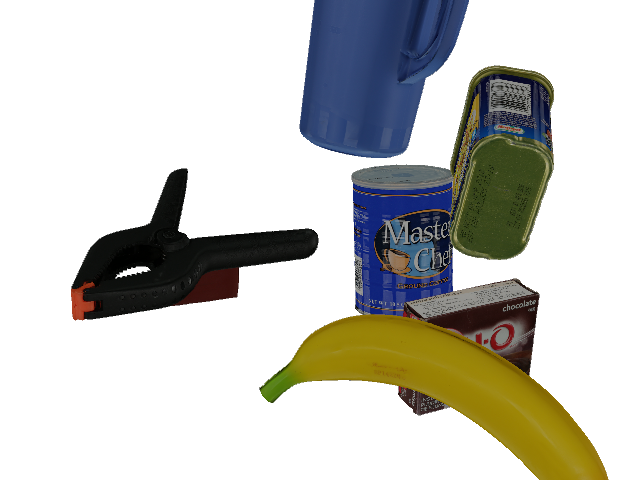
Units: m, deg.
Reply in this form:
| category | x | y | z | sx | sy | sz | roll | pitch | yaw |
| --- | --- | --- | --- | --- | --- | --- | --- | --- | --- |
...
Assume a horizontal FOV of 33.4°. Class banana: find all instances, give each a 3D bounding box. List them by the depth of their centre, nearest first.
| category | x | y | z | sx | sy | sz | roll | pitch | yaw |
| --- | --- | --- | --- | --- | --- | --- | --- | --- | --- |
| banana | 0.070 | 0.084 | 0.570 | 0.198 | 0.070 | 0.037 | 19 | 10 | 12 |

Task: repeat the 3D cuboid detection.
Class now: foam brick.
| category | x | y | z | sx | sy | sz | roll | pitch | yaw |
| --- | --- | --- | --- | --- | --- | --- | --- | --- | --- |
| foam brick | -0.127 | 0.030 | 1.096 | 0.078 | 0.051 | 0.053 | -7 | 21 | -19 |

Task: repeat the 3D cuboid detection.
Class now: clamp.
| category | x | y | z | sx | sy | sz | roll | pitch | yaw |
| --- | --- | --- | --- | --- | --- | --- | --- | --- | --- |
| clamp | -0.128 | 0.004 | 0.883 | 0.165 | 0.036 | 0.209 | 30 | 41 | 35 |

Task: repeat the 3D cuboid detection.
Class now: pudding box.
| category | x | y | z | sx | sy | sz | roll | pitch | yaw |
| --- | --- | --- | --- | --- | --- | --- | --- | --- | --- |
| pudding box | 0.121 | 0.085 | 0.875 | 0.113 | 0.090 | 0.039 | -12 | 30 | -25 |

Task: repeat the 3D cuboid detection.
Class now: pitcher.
| category | x | y | z | sx | sy | sz | roll | pitch | yaw |
| --- | --- | --- | --- | --- | --- | --- | --- | --- | --- |
| pitcher | 0.058 | -0.202 | 0.996 | 0.145 | 0.243 | 0.149 | 11 | 17 | 3 |

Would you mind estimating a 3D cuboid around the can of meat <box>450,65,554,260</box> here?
| category | x | y | z | sx | sy | sz | roll | pitch | yaw |
| --- | --- | --- | --- | --- | --- | --- | --- | --- | --- |
| can of meat | 0.119 | -0.049 | 0.704 | 0.057 | 0.102 | 0.084 | 11 | 40 | 2 |

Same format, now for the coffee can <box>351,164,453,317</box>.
| category | x | y | z | sx | sy | sz | roll | pitch | yaw |
| --- | --- | --- | --- | --- | --- | --- | --- | --- | --- |
| coffee can | 0.084 | 0.000 | 1.087 | 0.103 | 0.140 | 0.103 | -2 | 14 | 0 |
